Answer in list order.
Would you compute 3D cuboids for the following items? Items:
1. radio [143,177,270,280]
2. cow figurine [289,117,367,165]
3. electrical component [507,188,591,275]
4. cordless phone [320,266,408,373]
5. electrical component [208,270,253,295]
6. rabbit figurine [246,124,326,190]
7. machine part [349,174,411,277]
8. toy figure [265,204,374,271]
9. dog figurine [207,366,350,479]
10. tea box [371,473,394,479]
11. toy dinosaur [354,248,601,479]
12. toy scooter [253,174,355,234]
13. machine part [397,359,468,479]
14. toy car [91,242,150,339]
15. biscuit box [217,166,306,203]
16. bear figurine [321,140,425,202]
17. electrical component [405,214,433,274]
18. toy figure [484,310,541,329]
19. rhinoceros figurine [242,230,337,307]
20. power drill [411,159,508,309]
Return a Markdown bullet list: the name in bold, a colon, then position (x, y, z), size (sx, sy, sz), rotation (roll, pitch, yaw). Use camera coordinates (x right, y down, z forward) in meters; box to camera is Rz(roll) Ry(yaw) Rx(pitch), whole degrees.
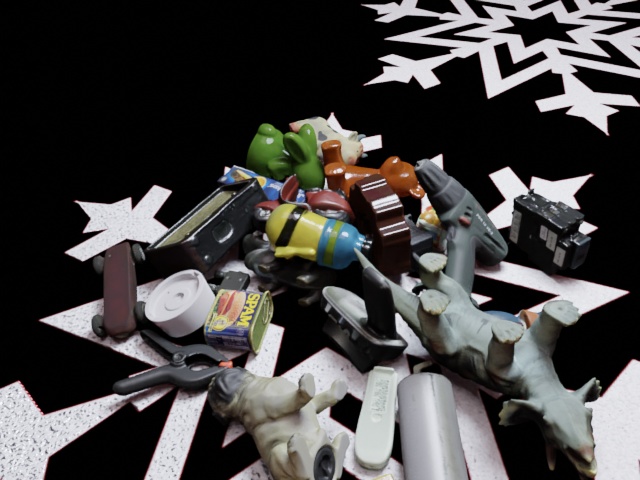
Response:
- **radio**: position (-0.199, -0.024, 0.992), size (0.131, 0.073, 0.229), rotation (-8, 32, 44)
- **cow figurine**: position (0.023, -0.215, 1.217), size (0.127, 0.085, 0.195), rotation (-25, 44, -13)
- **electrical component**: position (0.392, -0.009, 0.921), size (0.058, 0.114, 0.134), rotation (-28, 47, -18)
- **cordless phone**: position (0.057, 0.092, 0.790), size (0.089, 0.184, 0.147), rotation (-31, 48, -20)
- **electrical component**: position (-0.151, 0.080, 0.944), size (0.094, 0.021, 0.063), rotation (9, 43, 16)
- **rabbit figurine**: position (-0.056, -0.171, 1.141), size (0.170, 0.159, 0.121), rotation (29, 40, 13)
- **machine part**: position (0.100, -0.023, 0.928), size (0.056, 0.179, 0.179), rotation (-15, 43, -10)
- **toy figure**: position (-0.001, -0.004, 0.879), size (0.180, 0.089, 0.082), rotation (12, 0, 12)
- **dog figurine**: position (-0.070, 0.253, 0.709), size (0.191, 0.121, 0.172), rotation (-12, 55, 32)
- **tea box**: position (0.021, 0.343, 0.597), size (0.170, 0.068, 0.098), rotation (-13, 43, -11)
- **toy dinosaur**: position (0.211, 0.142, 0.731), size (0.131, 0.191, 0.405), rotation (-29, 38, -28)
- **toy scooter**: position (-0.025, -0.066, 0.977), size (0.184, 0.075, 0.135), rotation (3, 43, 8)
- **machine part**: position (0.139, 0.257, 0.676), size (0.079, 0.079, 0.243), rotation (-2, 42, 3)
- **toy car**: position (-0.346, 0.085, 0.935), size (0.089, 0.053, 0.202), rotation (-21, 47, -2)
- **biscuit box**: position (-0.111, -0.087, 1.096), size (0.203, 0.062, 0.059), rotation (20, 50, 25)
- **bear figurine**: position (0.109, -0.133, 1.083), size (0.196, 0.131, 0.120), rotation (-8, 46, 6)
- **electrical component**: position (0.170, 0.017, 0.944), size (0.048, 0.074, 0.119), rotation (-22, 41, -16)
- **toy figure**: position (0.296, 0.132, 0.813), size (0.155, 0.057, 0.064), rotation (-5, 19, 5)
- **rhinoceros figurine**: position (-0.062, 0.040, 0.942), size (0.191, 0.073, 0.112), rotation (21, 49, 26)
- **power drill**: position (0.212, 0.006, 0.879), size (0.086, 0.232, 0.207), rotation (-24, 37, 44)
